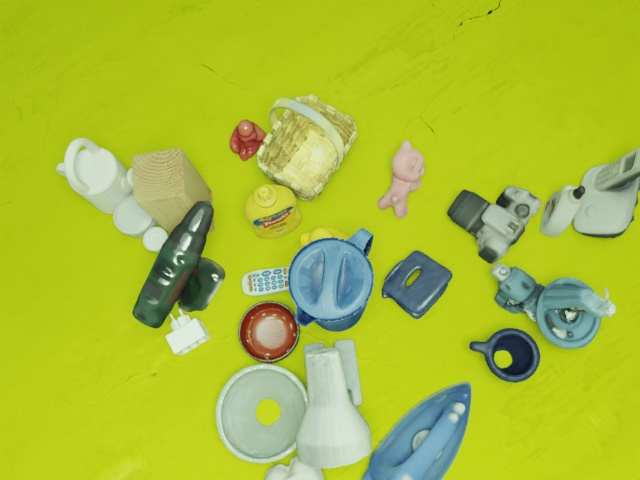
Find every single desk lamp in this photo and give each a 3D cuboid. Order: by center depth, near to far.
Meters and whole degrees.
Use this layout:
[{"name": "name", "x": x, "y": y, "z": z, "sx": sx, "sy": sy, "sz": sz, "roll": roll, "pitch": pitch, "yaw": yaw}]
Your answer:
[{"name": "desk lamp", "x": 0.016, "y": 0.262, "z": 0.953, "sx": 0.118, "sy": 0.213, "sz": 0.203, "roll": -8, "pitch": 74, "yaw": 2}]

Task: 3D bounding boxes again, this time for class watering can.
[{"name": "watering can", "x": -0.423, "y": -0.128, "z": 1.099, "sx": 0.173, "sy": 0.194, "sz": 0.101, "roll": -11, "pitch": 74, "yaw": 1}]

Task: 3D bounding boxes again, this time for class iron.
[{"name": "iron", "x": 0.183, "y": 0.338, "z": 0.959, "sx": 0.118, "sy": 0.141, "sz": 0.258, "roll": 38, "pitch": 80, "yaw": 13}]

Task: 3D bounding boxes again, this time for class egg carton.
[{"name": "egg carton", "x": -0.031, "y": 0.451, "z": 0.978, "sx": 0.107, "sy": 0.069, "sz": 0.150, "roll": -25, "pitch": 74, "yaw": -3}]

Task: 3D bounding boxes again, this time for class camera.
[{"name": "camera", "x": 0.322, "y": -0.051, "z": 1.080, "sx": 0.136, "sy": 0.101, "sz": 0.143, "roll": 36, "pitch": 80, "yaw": 12}]

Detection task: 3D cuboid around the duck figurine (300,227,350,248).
[{"name": "duck figurine", "x": 0.010, "y": 0.004, "z": 1.092, "sx": 0.104, "sy": 0.086, "sz": 0.077, "roll": 1, "pitch": 74, "yaw": 4}]

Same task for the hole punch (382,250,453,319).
[{"name": "hole punch", "x": 0.176, "y": 0.080, "z": 1.057, "sx": 0.101, "sy": 0.091, "sz": 0.109, "roll": 40, "pitch": 80, "yaw": 13}]

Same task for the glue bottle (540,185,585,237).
[{"name": "glue bottle", "x": 0.445, "y": -0.064, "z": 1.038, "sx": 0.037, "sy": 0.173, "sz": 0.078, "roll": 12, "pitch": 75, "yaw": 7}]

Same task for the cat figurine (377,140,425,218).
[{"name": "cat figurine", "x": 0.161, "y": -0.120, "z": 1.100, "sx": 0.067, "sy": 0.118, "sz": 0.128, "roll": 22, "pitch": 77, "yaw": 10}]

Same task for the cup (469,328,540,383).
[{"name": "cup", "x": 0.316, "y": 0.204, "z": 1.012, "sx": 0.117, "sy": 0.095, "sz": 0.092, "roll": 12, "pitch": 75, "yaw": 7}]

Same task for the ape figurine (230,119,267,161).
[{"name": "ape figurine", "x": -0.147, "y": -0.212, "z": 1.158, "sx": 0.077, "sy": 0.092, "sz": 0.076, "roll": 0, "pitch": 74, "yaw": 4}]

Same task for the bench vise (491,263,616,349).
[{"name": "bench vise", "x": 0.390, "y": 0.110, "z": 0.969, "sx": 0.207, "sy": 0.220, "sz": 0.121, "roll": 16, "pitch": 76, "yaw": 8}]

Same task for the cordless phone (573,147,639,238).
[{"name": "cordless phone", "x": 0.538, "y": -0.087, "z": 1.033, "sx": 0.094, "sy": 0.185, "sz": 0.148, "roll": 14, "pitch": 76, "yaw": 8}]

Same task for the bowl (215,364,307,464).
[{"name": "bowl", "x": -0.096, "y": 0.307, "z": 1.019, "sx": 0.167, "sy": 0.075, "sz": 0.167, "roll": -1, "pitch": 74, "yaw": 3}]

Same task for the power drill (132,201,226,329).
[{"name": "power drill", "x": -0.240, "y": 0.055, "z": 1.029, "sx": 0.075, "sy": 0.208, "sz": 0.230, "roll": 27, "pitch": 78, "yaw": 11}]
